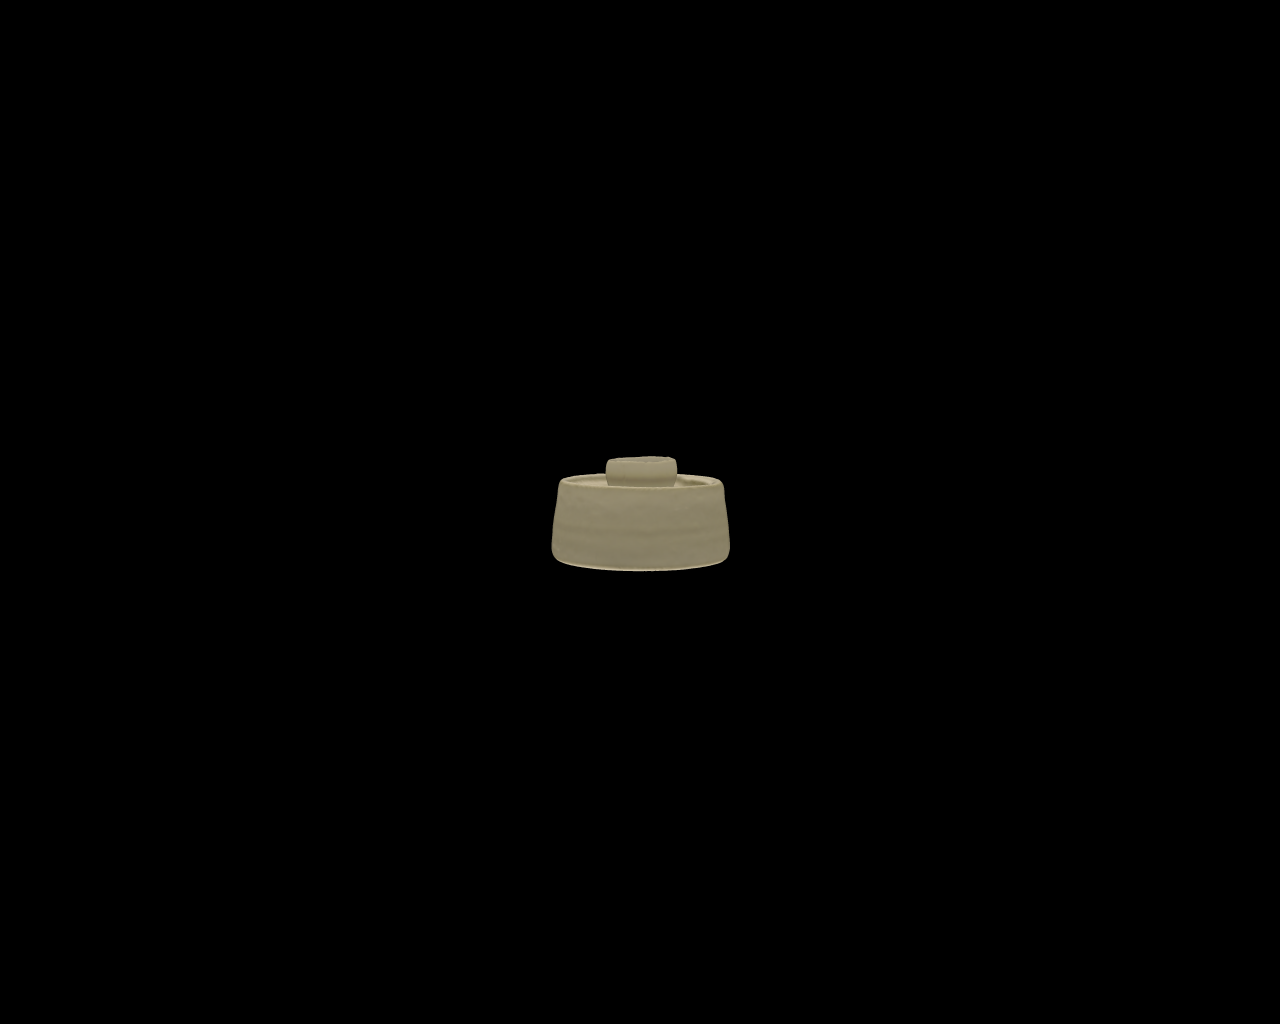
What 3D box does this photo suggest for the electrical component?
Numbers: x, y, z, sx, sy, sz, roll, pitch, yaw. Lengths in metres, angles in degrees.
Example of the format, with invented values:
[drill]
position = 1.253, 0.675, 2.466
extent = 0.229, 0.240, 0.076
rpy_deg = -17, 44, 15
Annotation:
[electrical component]
position = 0.001, -0.003, 0.650
extent = 0.108, 0.060, 0.108
rpy_deg = 0, 6, 0
